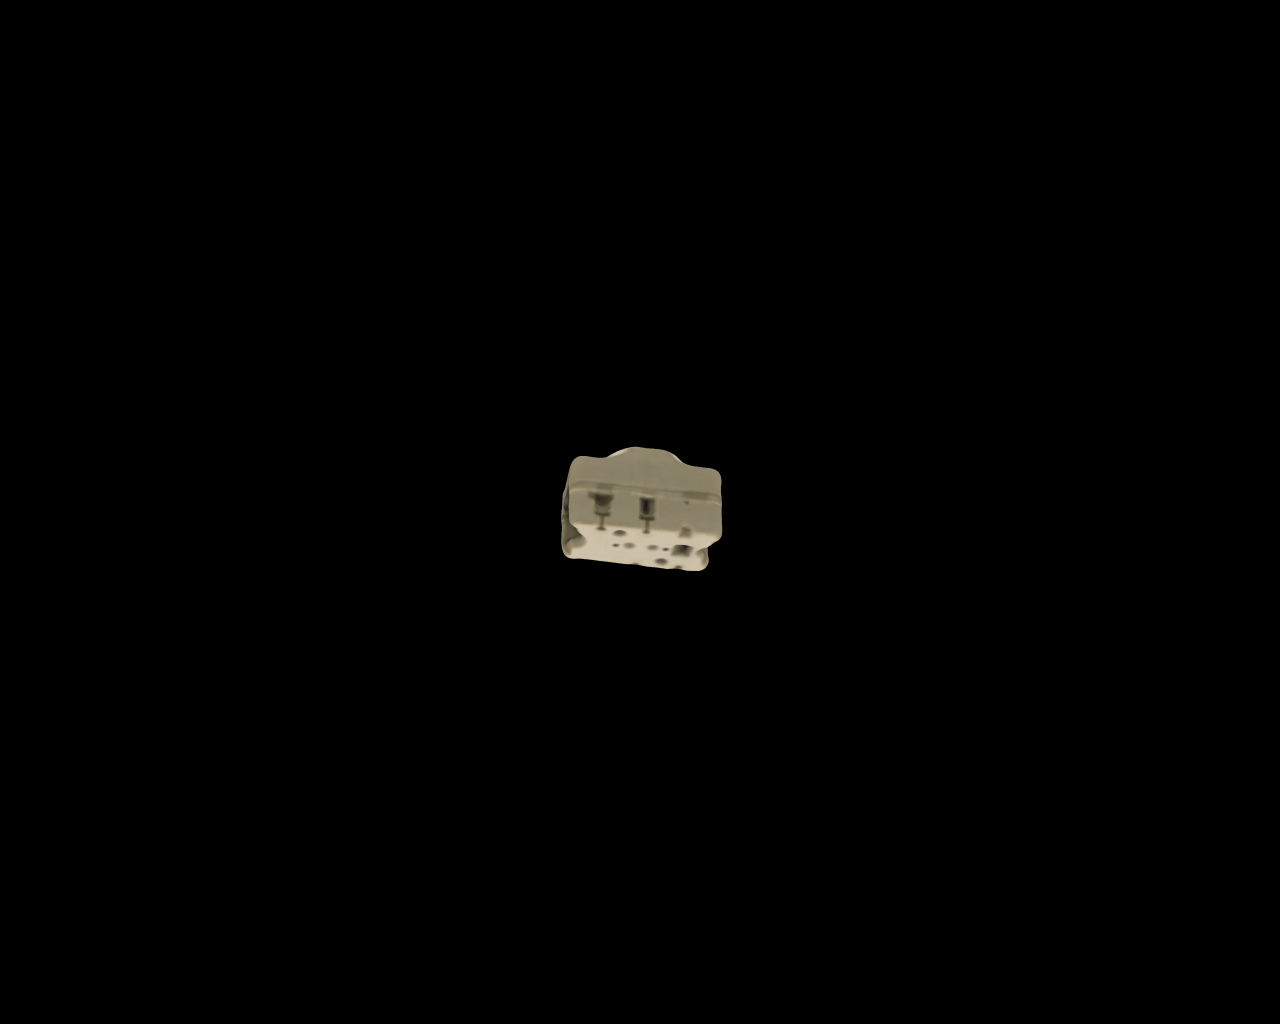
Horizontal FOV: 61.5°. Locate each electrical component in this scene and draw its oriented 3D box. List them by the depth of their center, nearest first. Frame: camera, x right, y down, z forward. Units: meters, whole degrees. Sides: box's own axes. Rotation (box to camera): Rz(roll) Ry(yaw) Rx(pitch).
[{"bbox_3d":[0.001,-0.003,0.650,0.089,0.056,0.050,6,-32,-9],"label":"electrical component"}]
